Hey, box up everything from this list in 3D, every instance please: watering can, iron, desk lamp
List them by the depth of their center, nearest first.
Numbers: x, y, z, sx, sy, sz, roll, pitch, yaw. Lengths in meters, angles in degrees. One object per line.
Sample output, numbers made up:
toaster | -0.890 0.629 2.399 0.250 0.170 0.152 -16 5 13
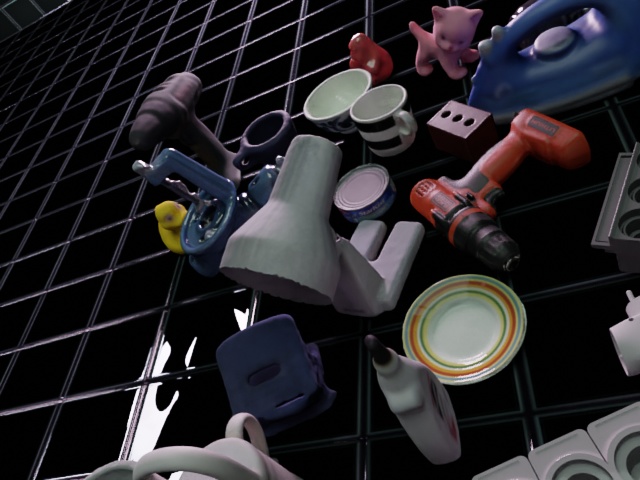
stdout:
watering can | -0.081 0.235 0.501 0.101 0.195 0.172 -32 41 6
desk lamp | 0.006 0.002 0.640 0.117 0.214 0.203 4 55 37
iron | 0.290 -0.246 0.726 0.257 0.142 0.118 -21 43 18

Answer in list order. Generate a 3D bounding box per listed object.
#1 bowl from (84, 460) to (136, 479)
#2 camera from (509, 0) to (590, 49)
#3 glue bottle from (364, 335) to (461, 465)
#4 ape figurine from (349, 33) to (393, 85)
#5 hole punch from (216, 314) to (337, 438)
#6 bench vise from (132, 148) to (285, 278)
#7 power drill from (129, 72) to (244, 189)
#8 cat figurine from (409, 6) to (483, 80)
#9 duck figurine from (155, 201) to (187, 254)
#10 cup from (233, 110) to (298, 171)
bowl | -0.211 0.326 0.600 0.167 0.075 0.167 -19 44 20
camera | 0.333 -0.345 0.819 0.137 0.101 0.143 -33 41 5
glue bottle | 0.078 0.131 0.501 0.037 0.174 0.078 -24 42 15
ape figurine | 0.079 -0.308 0.970 0.076 0.092 0.077 -28 42 10
hole punch | -0.051 0.151 0.637 0.108 0.091 0.101 -28 42 10
bench vise | -0.141 -0.070 0.806 0.207 0.220 0.121 -45 41 -9
power drill | -0.217 -0.168 0.959 0.075 0.209 0.229 -19 44 20
cat figurine | 0.191 -0.313 0.876 0.127 0.118 0.067 22 68 45
duck figurine | -0.235 -0.029 0.937 0.104 0.086 0.077 6 56 38
cup | -0.075 -0.135 0.915 0.118 0.095 0.091 -44 41 -8
